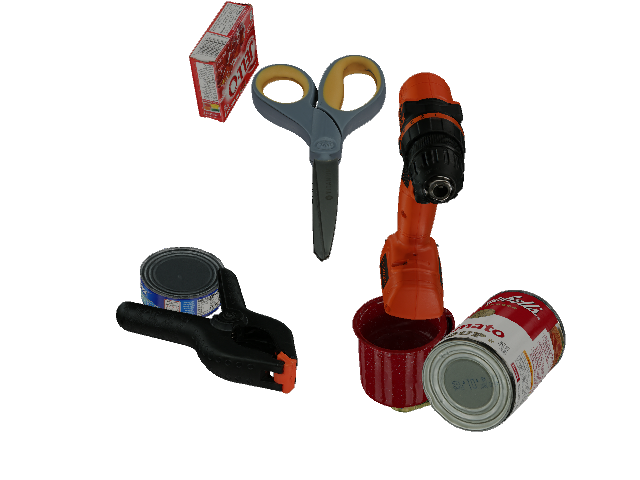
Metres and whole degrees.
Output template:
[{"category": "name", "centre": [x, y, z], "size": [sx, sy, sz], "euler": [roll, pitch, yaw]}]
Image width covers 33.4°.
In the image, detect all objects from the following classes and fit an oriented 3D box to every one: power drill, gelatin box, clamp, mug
[{"category": "power drill", "centre": [0.088, -0.028, 0.906], "size": [0.057, 0.188, 0.184], "euler": [5, 32, 0]}, {"category": "gelatin box", "centre": [-0.088, -0.167, 0.994], "size": [0.030, 0.089, 0.073], "euler": [14, -39, 15]}, {"category": "clamp", "centre": [-0.074, 0.072, 0.893], "size": [0.172, 0.039, 0.120], "euler": [25, 40, 31]}, {"category": "mug", "centre": [0.089, 0.109, 1.081], "size": [0.117, 0.081, 0.093], "euler": [-27, 41, -29]}]

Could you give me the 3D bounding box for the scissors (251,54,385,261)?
[{"category": "scissors", "centre": [-0.014, -0.059, 0.648], "size": [0.096, 0.016, 0.201], "euler": [9, 41, 14]}]

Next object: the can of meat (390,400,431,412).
[{"category": "can of meat", "centre": [0.125, 0.158, 1.330], "size": [0.101, 0.084, 0.058], "euler": [-12, 29, -28]}]

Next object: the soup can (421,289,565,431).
[{"category": "soup can", "centre": [0.120, 0.082, 0.737], "size": [0.069, 0.068, 0.102], "euler": [0, 16, 32]}]

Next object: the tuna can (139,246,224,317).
[{"category": "tuna can", "centre": [-0.140, 0.044, 1.082], "size": [0.086, 0.034, 0.086], "euler": [4, 35, -3]}]
